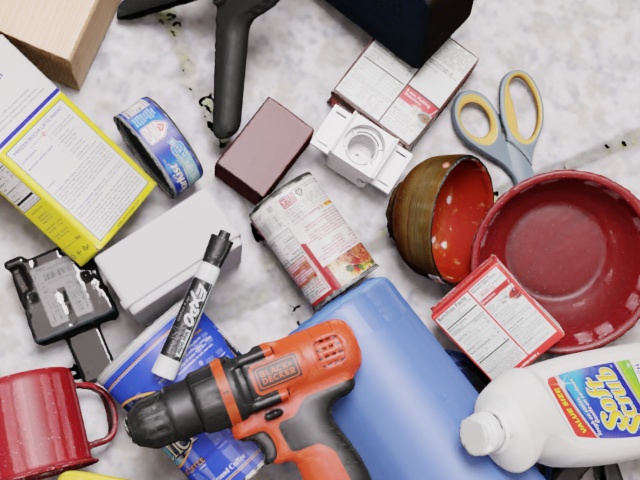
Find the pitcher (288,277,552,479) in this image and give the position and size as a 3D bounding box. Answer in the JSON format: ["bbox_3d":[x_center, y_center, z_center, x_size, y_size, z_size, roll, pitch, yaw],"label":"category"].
[{"bbox_3d":[0.084,0.151,0.884,0.145,0.149,0.243,-35,83,5],"label":"pitcher"}]

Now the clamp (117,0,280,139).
[{"bbox_3d":[-0.074,-0.198,0.882,0.036,0.210,0.164,-18,69,-53],"label":"clamp"}]

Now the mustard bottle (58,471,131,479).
[{"bbox_3d":[-0.169,0.277,0.807,0.096,0.058,0.191,12,76,-12],"label":"mustard bottle"}]

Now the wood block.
[{"bbox_3d":[-0.211,-0.249,0.921,0.091,0.090,0.206,22,79,-3],"label":"wood block"}]

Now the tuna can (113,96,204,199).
[{"bbox_3d":[-0.137,-0.079,0.906,0.033,0.086,0.086,-38,87,-12],"label":"tuna can"}]

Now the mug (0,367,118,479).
[{"bbox_3d":[-0.222,0.149,0.866,0.117,0.093,0.081,-10,77,-24],"label":"mug"}]

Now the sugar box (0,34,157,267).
[{"bbox_3d":[-0.226,-0.072,0.864,0.176,0.048,0.093,44,46,-12],"label":"sugar box"}]

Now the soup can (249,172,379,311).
[{"bbox_3d":[-0.006,0.001,0.917,0.068,0.068,0.102,-35,86,-10],"label":"soup can"}]

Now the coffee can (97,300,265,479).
[{"bbox_3d":[-0.097,0.131,0.871,0.102,0.103,0.140,-43,88,-10],"label":"coffee can"}]

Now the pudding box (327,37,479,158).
[{"bbox_3d":[0.075,-0.144,0.962,0.090,0.039,0.113,38,77,3],"label":"pudding box"}]

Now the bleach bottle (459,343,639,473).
[{"bbox_3d":[0.209,0.143,0.857,0.250,0.068,0.102,-5,73,-40],"label":"bleach bottle"}]

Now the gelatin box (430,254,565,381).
[{"bbox_3d":[0.149,0.069,0.900,0.073,0.030,0.089,-43,96,12],"label":"gelatin box"}]

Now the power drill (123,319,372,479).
[{"bbox_3d":[-0.032,0.171,0.789,0.184,0.057,0.187,-22,85,-6],"label":"power drill"}]

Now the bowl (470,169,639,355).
[{"bbox_3d":[0.210,0.015,0.930,0.162,0.055,0.162,1,101,3],"label":"bowl"}]

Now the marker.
[{"bbox_3d":[-0.096,0.048,0.816,0.020,0.020,0.121,23,84,-2],"label":"marker"}]

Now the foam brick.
[{"bbox_3d":[-0.049,-0.077,0.932,0.051,0.053,0.078,37,79,0],"label":"foam brick"}]

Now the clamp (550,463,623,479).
[{"bbox_3d":[0.229,0.259,0.919,0.120,0.039,0.171,29,79,-8],"label":"clamp"}]

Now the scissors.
[{"bbox_3d":[0.168,-0.056,0.968,0.096,0.016,0.202,0,84,-9],"label":"scissors"}]
